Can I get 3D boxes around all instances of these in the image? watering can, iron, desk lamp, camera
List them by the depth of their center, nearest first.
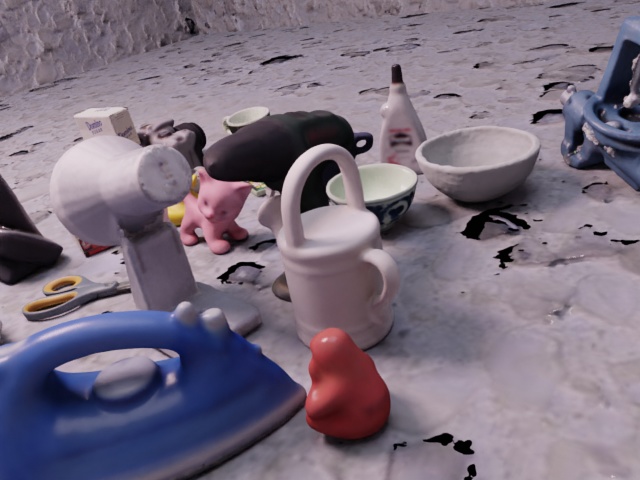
[{"bbox_3d":[-0.147,0.110,0.457,0.258,0.142,0.118,-15,28,-8],"label":"iron"},{"bbox_3d":[0.003,0.003,0.551,0.172,0.194,0.101,5,31,28],"label":"watering can"},{"bbox_3d":[-0.177,-0.004,0.609,0.202,0.214,0.118,16,37,41],"label":"desk lamp"},{"bbox_3d":[-0.281,-0.193,1.130,0.142,0.101,0.137,9,33,33],"label":"camera"}]

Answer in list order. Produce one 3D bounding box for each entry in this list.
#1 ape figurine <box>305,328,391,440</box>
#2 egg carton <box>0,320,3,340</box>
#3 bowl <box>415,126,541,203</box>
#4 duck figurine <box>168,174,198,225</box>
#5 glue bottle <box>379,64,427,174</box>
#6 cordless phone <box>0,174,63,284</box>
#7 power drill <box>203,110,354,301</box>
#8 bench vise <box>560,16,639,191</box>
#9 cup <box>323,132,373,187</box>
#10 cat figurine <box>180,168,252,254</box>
[{"bbox_3d":[0.016,0.109,0.456,0.078,0.092,0.075,-31,34,-34],"label":"ape figurine"},{"bbox_3d":[-0.432,0.104,0.652,0.149,0.069,0.107,14,36,40],"label":"egg carton"},{"bbox_3d":[0.219,-0.098,0.797,0.167,0.075,0.167,-8,27,5],"label":"bowl"},{"bbox_3d":[-0.233,-0.073,0.901,0.104,0.086,0.077,-9,27,3],"label":"duck figurine"},{"bbox_3d":[0.125,-0.186,0.892,0.078,0.173,0.037,-4,28,14],"label":"glue bottle"},{"bbox_3d":[-0.462,-0.043,0.817,0.147,0.185,0.094,9,33,33],"label":"cordless phone"},{"bbox_3d":[-0.026,-0.042,0.632,0.075,0.209,0.230,6,32,29],"label":"power drill"},{"bbox_3d":[0.379,-0.187,0.751,0.122,0.220,0.206,-24,30,-23],"label":"bench vise"},{"bbox_3d":[0.028,-0.114,0.875,0.118,0.095,0.091,-13,27,-4],"label":"cup"},{"bbox_3d":[-0.148,-0.049,0.789,0.127,0.118,0.067,11,35,36],"label":"cat figurine"}]
